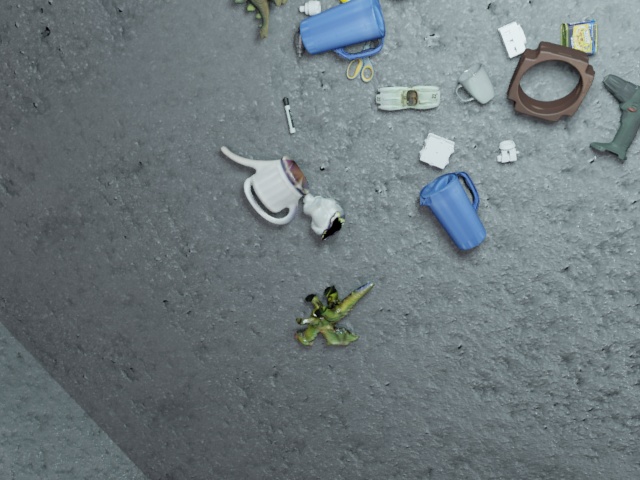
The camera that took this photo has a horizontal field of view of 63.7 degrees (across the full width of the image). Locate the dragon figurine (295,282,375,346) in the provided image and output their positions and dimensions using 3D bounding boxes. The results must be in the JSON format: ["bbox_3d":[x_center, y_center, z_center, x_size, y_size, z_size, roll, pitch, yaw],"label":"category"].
[{"bbox_3d":[0.065,0.306,1.957,0.407,0.125,0.238,-21,124,20],"label":"dragon figurine"}]

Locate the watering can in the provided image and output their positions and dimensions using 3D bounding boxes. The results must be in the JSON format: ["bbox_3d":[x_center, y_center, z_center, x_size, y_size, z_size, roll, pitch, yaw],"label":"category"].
[{"bbox_3d":[-0.178,-0.217,1.777,0.222,0.105,0.345,-30,101,19],"label":"watering can"}]

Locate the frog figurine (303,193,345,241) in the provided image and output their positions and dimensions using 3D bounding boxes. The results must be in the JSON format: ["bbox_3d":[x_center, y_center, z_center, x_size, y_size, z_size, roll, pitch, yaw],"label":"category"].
[{"bbox_3d":[0.005,-0.091,1.808,0.162,0.123,0.134,44,130,32],"label":"frog figurine"}]
